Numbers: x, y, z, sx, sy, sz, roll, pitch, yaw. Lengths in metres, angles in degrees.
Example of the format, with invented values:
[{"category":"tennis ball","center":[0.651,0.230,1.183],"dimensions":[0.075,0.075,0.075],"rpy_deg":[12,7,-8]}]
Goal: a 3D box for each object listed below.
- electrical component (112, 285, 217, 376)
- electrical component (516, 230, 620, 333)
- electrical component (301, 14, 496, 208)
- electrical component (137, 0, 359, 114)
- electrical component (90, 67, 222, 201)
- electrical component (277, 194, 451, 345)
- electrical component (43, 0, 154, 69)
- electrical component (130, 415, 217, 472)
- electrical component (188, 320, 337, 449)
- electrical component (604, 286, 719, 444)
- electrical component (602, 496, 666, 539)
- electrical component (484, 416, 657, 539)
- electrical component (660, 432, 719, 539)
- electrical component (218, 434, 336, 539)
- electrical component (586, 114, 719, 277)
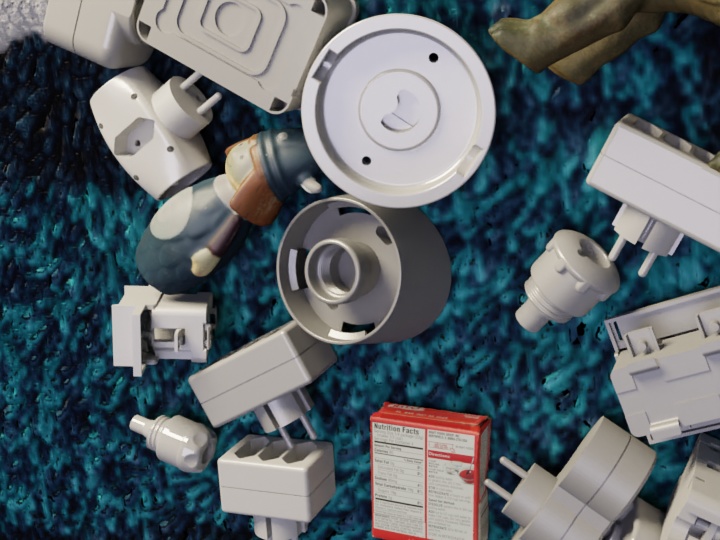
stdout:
[{"category":"electrical component","center":[-0.129,0.037,0.716],"dimensions":[0.064,0.081,0.042],"rpy_deg":[2,106,-2]},{"category":"electrical component","center":[0.117,0.011,0.627],"dimensions":[0.048,0.048,0.062],"rpy_deg":[43,121,6]},{"category":"electrical component","center":[0.024,-0.095,0.621],"dimensions":[0.108,0.060,0.108],"rpy_deg":[2,108,6]},{"category":"electrical component","center":[-0.066,-0.152,0.648],"dimensions":[0.113,0.057,0.078],"rpy_deg":[31,113,11]},{"category":"electrical component","center":[-0.122,-0.098,0.691],"dimensions":[0.079,0.043,0.077],"rpy_deg":[-35,90,25]},{"category":"electrical component","center":[0.000,0.000,0.671],"dimensions":[0.099,0.064,0.099],"rpy_deg":[3,95,31]},{"category":"electrical component","center":[-0.152,-0.178,0.676],"dimensions":[0.059,0.054,0.095],"rpy_deg":[25,111,14]},{"category":"electrical component","center":[-0.134,0.118,0.757],"dimensions":[0.061,0.035,0.035],"rpy_deg":[19,110,18]},{"category":"electrical component","center":[-0.055,0.082,0.710],"dimensions":[0.083,0.047,0.075],"rpy_deg":[-27,93,25]},{"category":"electrical component","center":[0.204,0.051,0.591],"dimensions":[0.121,0.063,0.078],"rpy_deg":[-19,96,25]},{"category":"electrical component","center":[0.165,0.192,0.644],"dimensions":[0.059,0.053,0.095],"rpy_deg":[31,114,2]},{"category":"electrical component","center":[0.112,0.144,0.658],"dimensions":[0.074,0.052,0.138],"rpy_deg":[34,113,10]},{"category":"electrical component","center":[0.205,0.137,0.599],"dimensions":[0.056,0.089,0.050],"rpy_deg":[24,111,14]},{"category":"electrical component","center":[-0.055,0.157,0.729],"dimensions":[0.066,0.047,0.076],"rpy_deg":[2,104,21]},{"category":"electrical component","center":[0.165,-0.033,0.594],"dimensions":[0.083,0.047,0.075],"rpy_deg":[29,113,12]}]
